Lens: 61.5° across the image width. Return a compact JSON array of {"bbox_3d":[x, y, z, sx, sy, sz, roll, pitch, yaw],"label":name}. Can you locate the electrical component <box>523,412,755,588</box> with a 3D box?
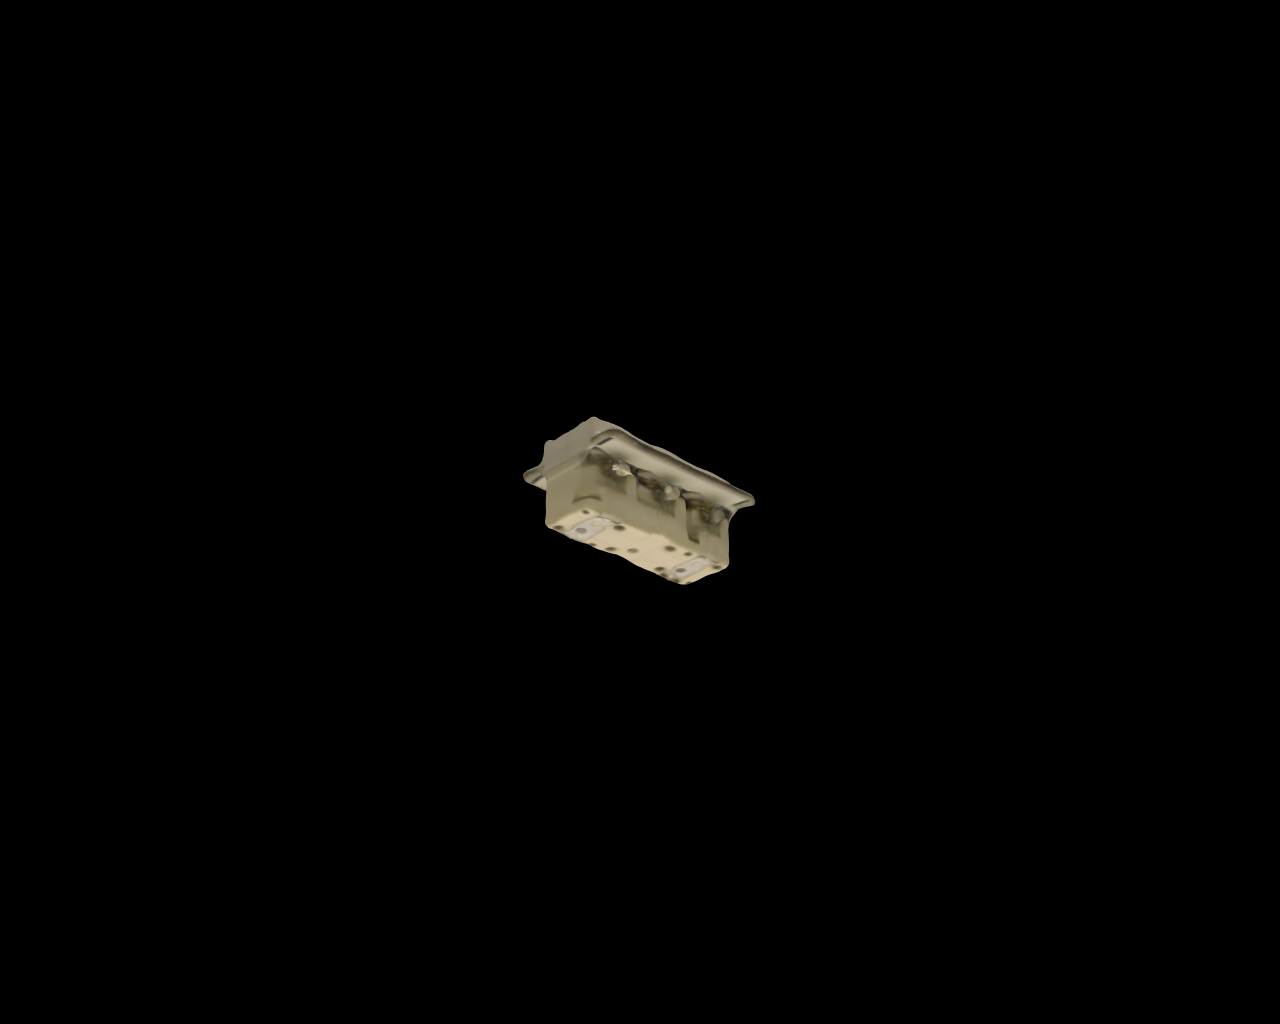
[{"bbox_3d":[0.001,-0.003,0.650,0.121,0.063,0.078,25,-37,-38],"label":"electrical component"}]
